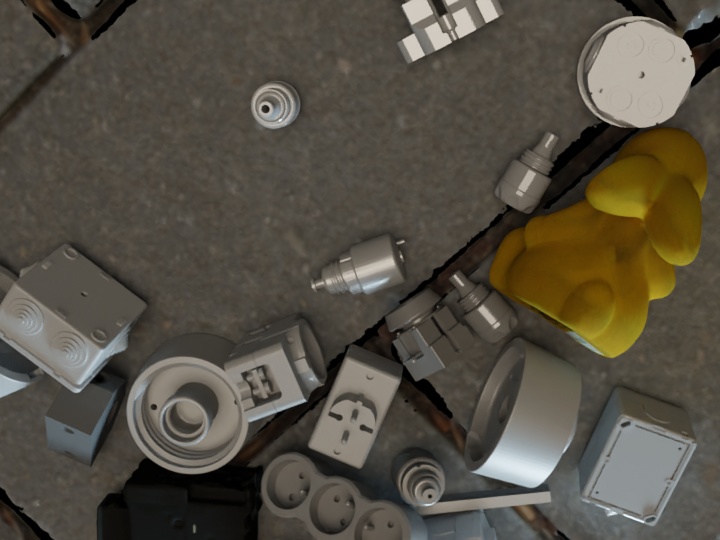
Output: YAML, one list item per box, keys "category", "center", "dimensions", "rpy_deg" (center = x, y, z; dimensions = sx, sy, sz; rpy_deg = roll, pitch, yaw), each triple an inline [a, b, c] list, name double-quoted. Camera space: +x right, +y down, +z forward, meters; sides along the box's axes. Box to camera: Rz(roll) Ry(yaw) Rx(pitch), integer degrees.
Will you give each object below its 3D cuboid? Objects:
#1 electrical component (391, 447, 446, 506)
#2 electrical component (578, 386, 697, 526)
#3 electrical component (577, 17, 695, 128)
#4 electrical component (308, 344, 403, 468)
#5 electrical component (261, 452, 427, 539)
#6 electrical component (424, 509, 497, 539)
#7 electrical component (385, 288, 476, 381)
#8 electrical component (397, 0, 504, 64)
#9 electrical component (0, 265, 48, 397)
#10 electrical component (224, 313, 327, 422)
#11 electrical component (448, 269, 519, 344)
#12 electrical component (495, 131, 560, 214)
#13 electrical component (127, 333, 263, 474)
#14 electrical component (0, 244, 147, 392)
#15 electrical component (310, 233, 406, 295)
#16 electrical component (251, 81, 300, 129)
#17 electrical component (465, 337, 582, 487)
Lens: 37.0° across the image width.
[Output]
- category: "electrical component"
  center: [0.049, 0.167, 0.850]
  dimensions: [0.040, 0.078, 0.040]
  rpy_deg: [-1, 95, -6]
- category: "electrical component"
  center: [0.211, 0.147, 0.838]
  dimensions: [0.062, 0.061, 0.096]
  rpy_deg: [20, 112, 1]
- category: "electrical component"
  center: [0.199, -0.141, 0.774]
  dimensions: [0.080, 0.051, 0.080]
  rpy_deg: [1, 103, 5]
- category: "electrical component"
  center: [-0.005, 0.113, 0.841]
  dimensions: [0.047, 0.075, 0.083]
  rpy_deg: [23, 104, 0]
- category: "electrical component"
  center: [-0.007, 0.195, 0.862]
  dimensions: [0.138, 0.074, 0.052]
  rpy_deg: [23, 84, 28]
- category: "electrical component"
  center: [0.091, 0.248, 0.869]
  dimensions: [0.061, 0.061, 0.096]
  rpy_deg: [-18, 101, 10]
- category: "electrical component"
  center: [0.051, 0.048, 0.832]
  dimensions: [0.048, 0.066, 0.055]
  rpy_deg: [-33, 90, 47]
- category: "electrical component"
  center: [0.056, -0.193, 0.774]
  dimensions: [0.078, 0.058, 0.057]
  rpy_deg: [-26, 102, 11]
- category: "electrical component"
  center: [-0.300, 0.053, 0.843]
  dimensions: [0.060, 0.108, 0.108]
  rpy_deg: [-29, 98, 17]
- category: "electrical component"
  center: [-0.061, 0.072, 0.830]
  dimensions: [0.056, 0.089, 0.050]
  rpy_deg: [-21, 100, 10]
- category: "electrical component"
  center: [0.092, 0.026, 0.832]
  dimensions: [0.035, 0.035, 0.061]
  rpy_deg: [-41, 93, 13]
- category: "electrical component"
  center: [0.129, -0.075, 0.806]
  dimensions: [0.035, 0.035, 0.061]
  rpy_deg: [29, 101, -1]
- category: "electrical component"
  center: [-0.134, 0.111, 0.861]
  dimensions: [0.108, 0.060, 0.108]
  rpy_deg: [1, 103, 5]
- category: "electrical component"
  center: [-0.224, 0.034, 0.834]
  dimensions: [0.100, 0.099, 0.048]
  rpy_deg: [38, 116, -3]
- category: "electrical component"
  center: [0.000, 0.000, 0.832]
  dimensions: [0.078, 0.040, 0.040]
  rpy_deg: [-18, 100, 10]
- category: "electrical component"
  center: [-0.065, -0.122, 0.800]
  dimensions: [0.035, 0.061, 0.035]
  rpy_deg: [1, 103, 5]
- category: "electrical component"
  center: [0.129, 0.112, 0.813]
  dimensions: [0.060, 0.108, 0.108]
  rpy_deg: [22, 104, -6]
